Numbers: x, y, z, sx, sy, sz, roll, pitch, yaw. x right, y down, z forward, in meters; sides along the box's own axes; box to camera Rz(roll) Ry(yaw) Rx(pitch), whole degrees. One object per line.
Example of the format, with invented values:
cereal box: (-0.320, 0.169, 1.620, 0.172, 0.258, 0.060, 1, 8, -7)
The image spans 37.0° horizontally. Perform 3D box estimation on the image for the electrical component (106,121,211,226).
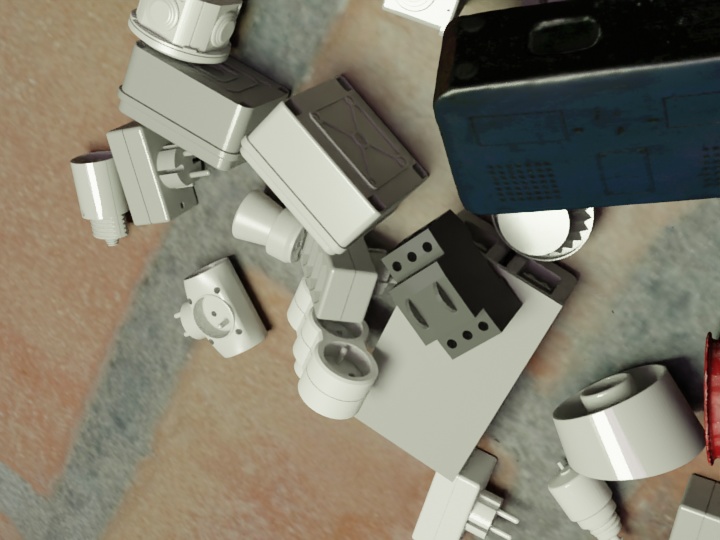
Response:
electrical component: (-0.159, -0.086, 0.903, 0.076, 0.047, 0.083, -5, 109, 28)

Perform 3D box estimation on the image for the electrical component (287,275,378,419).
electrical component: (-0.029, 0.069, 0.860, 0.052, 0.138, 0.073, 13, 124, -20)

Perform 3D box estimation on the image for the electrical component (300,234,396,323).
electrical component: (0.000, 0.000, 0.851, 0.076, 0.083, 0.047, 7, 122, -19)

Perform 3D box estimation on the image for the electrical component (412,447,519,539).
electrical component: (0.096, 0.200, 0.899, 0.076, 0.047, 0.083, 25, 120, 15)

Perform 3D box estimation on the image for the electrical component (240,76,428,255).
electrical component: (-0.017, -0.080, 0.798, 0.108, 0.109, 0.056, 49, 121, 0)

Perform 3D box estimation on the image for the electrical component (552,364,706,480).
electrical component: (0.193, 0.112, 0.783, 0.099, 0.099, 0.064, -24, 93, 32)

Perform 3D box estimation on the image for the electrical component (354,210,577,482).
electrical component: (0.077, 0.058, 0.839, 0.105, 0.060, 0.186, 33, 122, 11)

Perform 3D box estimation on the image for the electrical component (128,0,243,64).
electrical component: (-0.133, -0.195, 0.824, 0.080, 0.080, 0.051, 31, 117, 12)

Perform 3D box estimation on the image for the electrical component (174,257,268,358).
electrical component: (-0.131, 0.038, 0.944, 0.079, 0.044, 0.077, -21, 101, 32)

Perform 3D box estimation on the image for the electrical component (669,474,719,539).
electrical component: (0.274, 0.211, 0.814, 0.076, 0.047, 0.083, 17, 119, 21)

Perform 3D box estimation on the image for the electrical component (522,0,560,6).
electrical component: (0.141, -0.170, 0.718, 0.055, 0.048, 0.066, -10, 107, 22)

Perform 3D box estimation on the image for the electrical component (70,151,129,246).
electrical component: (-0.226, -0.061, 0.950, 0.043, 0.043, 0.081, 3, 112, 26)

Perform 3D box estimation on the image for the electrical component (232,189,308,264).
electrical component: (-0.070, -0.035, 0.882, 0.055, 0.045, 0.045, 26, 121, 14)

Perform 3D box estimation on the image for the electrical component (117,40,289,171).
electrical component: (-0.124, -0.134, 0.847, 0.113, 0.078, 0.057, 31, 119, 12)

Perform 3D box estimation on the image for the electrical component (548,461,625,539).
electrical component: (0.183, 0.186, 0.854, 0.040, 0.040, 0.078, -34, 94, 33)

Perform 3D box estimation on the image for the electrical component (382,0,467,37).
electrical component: (0.055, -0.213, 0.712, 0.048, 0.099, 0.099, 21, 120, 3)
